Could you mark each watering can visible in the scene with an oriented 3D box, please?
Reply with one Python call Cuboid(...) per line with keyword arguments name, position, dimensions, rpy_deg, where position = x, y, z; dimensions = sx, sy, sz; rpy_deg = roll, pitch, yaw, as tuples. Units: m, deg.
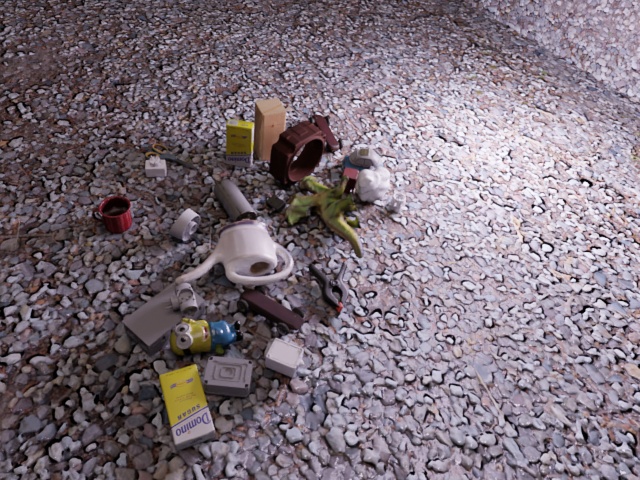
Cuboid(name="watering can", position=(-0.251, 0.042, 1.503), dimensions=(0.348, 0.101, 0.229), rpy_deg=(-1, 46, -22))

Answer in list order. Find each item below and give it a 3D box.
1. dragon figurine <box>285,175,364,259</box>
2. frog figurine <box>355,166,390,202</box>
Cuboid(name="dragon figurine", position=(0.005, -0.086, 1.703), dimensions=(0.242, 0.119, 0.421), rpy_deg=(-10, 46, 5))
Cuboid(name="frog figurine", position=(0.183, -0.194, 1.766), dimensions=(0.137, 0.160, 0.122), rpy_deg=(-40, 93, 0))
